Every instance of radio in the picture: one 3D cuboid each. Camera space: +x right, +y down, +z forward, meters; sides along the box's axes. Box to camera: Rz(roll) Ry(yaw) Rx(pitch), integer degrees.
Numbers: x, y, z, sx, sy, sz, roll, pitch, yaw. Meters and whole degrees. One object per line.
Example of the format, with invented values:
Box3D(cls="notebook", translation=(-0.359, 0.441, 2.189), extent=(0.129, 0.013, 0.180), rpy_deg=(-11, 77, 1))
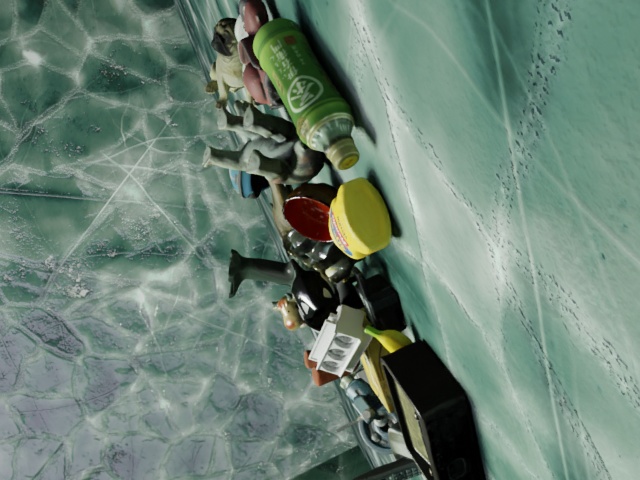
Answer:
Box3D(cls="radio", translation=(0.166, 0.273, 0.791), extent=(0.131, 0.073, 0.229), rpy_deg=(-127, 15, -58))

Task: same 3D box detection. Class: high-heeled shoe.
Box3D(cls="high-heeled shoe", translation=(0.011, 0.130, 0.937), extent=(0.145, 0.086, 0.248), rpy_deg=(53, 175, 49))

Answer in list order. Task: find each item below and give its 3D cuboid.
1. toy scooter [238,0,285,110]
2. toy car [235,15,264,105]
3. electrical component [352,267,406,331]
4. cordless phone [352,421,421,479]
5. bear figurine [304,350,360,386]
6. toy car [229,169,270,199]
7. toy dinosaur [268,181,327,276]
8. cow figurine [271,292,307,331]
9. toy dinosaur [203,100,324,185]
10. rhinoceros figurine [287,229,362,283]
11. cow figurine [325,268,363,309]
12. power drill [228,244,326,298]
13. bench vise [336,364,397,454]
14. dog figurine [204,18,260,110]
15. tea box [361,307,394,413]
Box3D(cls="toy scooter", translation=(-0.080, -0.271, 0.833), extent=(0.183, 0.075, 0.135), rpy_deg=(83, 163, -50))
Box3D(cls="toy car", translation=(-0.115, -0.321, 0.965), extent=(0.201, 0.056, 0.073), rpy_deg=(89, 156, -71))
Box3D(cls="electrical component", translation=(0.090, 0.088, 0.851), extent=(0.075, 0.048, 0.119), rpy_deg=(-132, 20, -63))
Box3D(cls="cordless phone", translation=(0.132, 0.392, 0.967), extent=(0.089, 0.184, 0.146), rpy_deg=(-116, 7, -47))
Box3D(cls="bear figurine", translation=(0.029, 0.200, 1.175), extent=(0.120, 0.132, 0.195), rpy_deg=(-134, 34, -67))
Box3D(cls="toy car", translation=(-0.158, -0.171, 1.258), extent=(0.103, 0.161, 0.109), rpy_deg=(23, 128, 28))
Box3D(cls="toy dinosaur", translation=(-0.053, -0.035, 1.212), extent=(0.199, 0.105, 0.470), rpy_deg=(-124, 13, -53))
Box3D(cls="cow figurine", translation=(-0.043, 0.146, 1.347), extent=(0.127, 0.085, 0.195), rpy_deg=(44, -142, -18))
Box3D(cls="toy dinosaur", translation=(-0.066, -0.149, 0.909), extent=(0.405, 0.192, 0.131), rpy_deg=(31, 112, 52))
Box3D(cls="rhinoceros figurine", translation=(-0.002, -0.003, 0.983), extent=(0.073, 0.112, 0.191), rpy_deg=(33, -176, -45))
Box3D(cls="cow figurine", translation=(0.057, 0.115, 1.060), extent=(0.098, 0.068, 0.167), rpy_deg=(154, 93, -82))
Box3D(cls="power drill", translation=(-0.089, 0.087, 1.127), extent=(0.231, 0.207, 0.086), rpy_deg=(96, -179, -50))
Box3D(cls="bench vise", translation=(0.113, 0.350, 1.118), extent=(0.224, 0.129, 0.240), rpy_deg=(53, -176, 28))
Box3D(cls="dog figurine", translation=(-0.190, -0.401, 1.155), extent=(0.172, 0.121, 0.190), rpy_deg=(55, 153, 39))
Box3D(cls="tea box", translation=(0.114, 0.211, 0.970), extent=(0.098, 0.068, 0.169), rpy_deg=(-133, 20, -66))
